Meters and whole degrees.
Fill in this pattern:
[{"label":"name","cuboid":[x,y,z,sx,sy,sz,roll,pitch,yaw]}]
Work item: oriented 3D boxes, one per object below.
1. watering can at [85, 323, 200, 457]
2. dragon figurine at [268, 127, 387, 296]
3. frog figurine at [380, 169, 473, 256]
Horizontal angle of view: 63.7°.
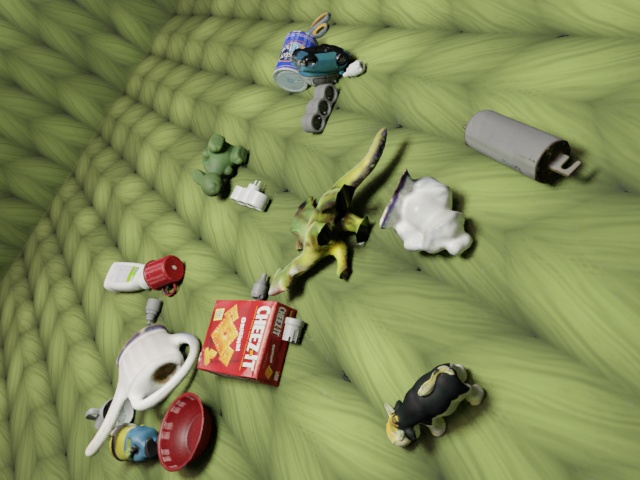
[{"label":"watering can","cuboid":[-0.454,0.347,1.283,0.350,0.102,0.227,-41,38,-12]},{"label":"dragon figurine","cuboid":[0.003,-0.056,1.122,0.243,0.121,0.414,10,72,57]},{"label":"frog figurine","cuboid":[0.202,-0.037,0.923,0.160,0.121,0.139,28,77,15]}]
